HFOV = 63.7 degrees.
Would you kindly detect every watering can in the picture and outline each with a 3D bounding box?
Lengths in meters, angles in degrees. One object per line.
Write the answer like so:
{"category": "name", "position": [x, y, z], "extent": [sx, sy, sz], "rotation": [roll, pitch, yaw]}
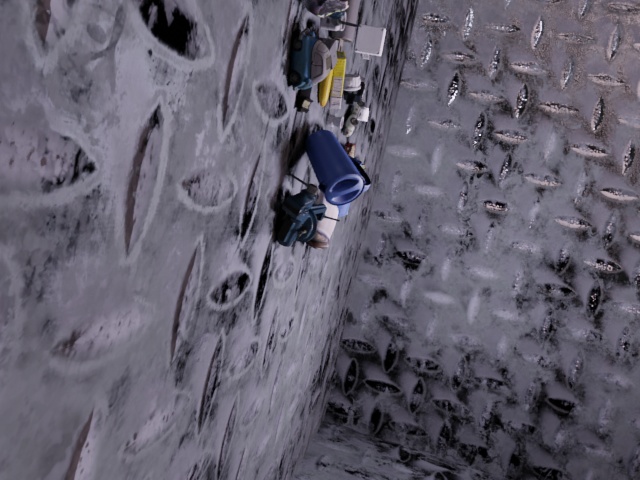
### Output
{"category": "watering can", "position": [0.006, -0.097, 1.917], "extent": [0.104, 0.228, 0.341], "rotation": [14, -21, 11]}

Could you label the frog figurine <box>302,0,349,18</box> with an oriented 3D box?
{"category": "frog figurine", "position": [-0.001, -0.665, 1.325], "extent": [0.121, 0.160, 0.138], "rotation": [-27, -9, 39]}

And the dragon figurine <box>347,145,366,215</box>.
{"category": "dragon figurine", "position": [0.101, -0.226, 2.268], "extent": [0.122, 0.246, 0.403], "rotation": [20, -19, 15]}
